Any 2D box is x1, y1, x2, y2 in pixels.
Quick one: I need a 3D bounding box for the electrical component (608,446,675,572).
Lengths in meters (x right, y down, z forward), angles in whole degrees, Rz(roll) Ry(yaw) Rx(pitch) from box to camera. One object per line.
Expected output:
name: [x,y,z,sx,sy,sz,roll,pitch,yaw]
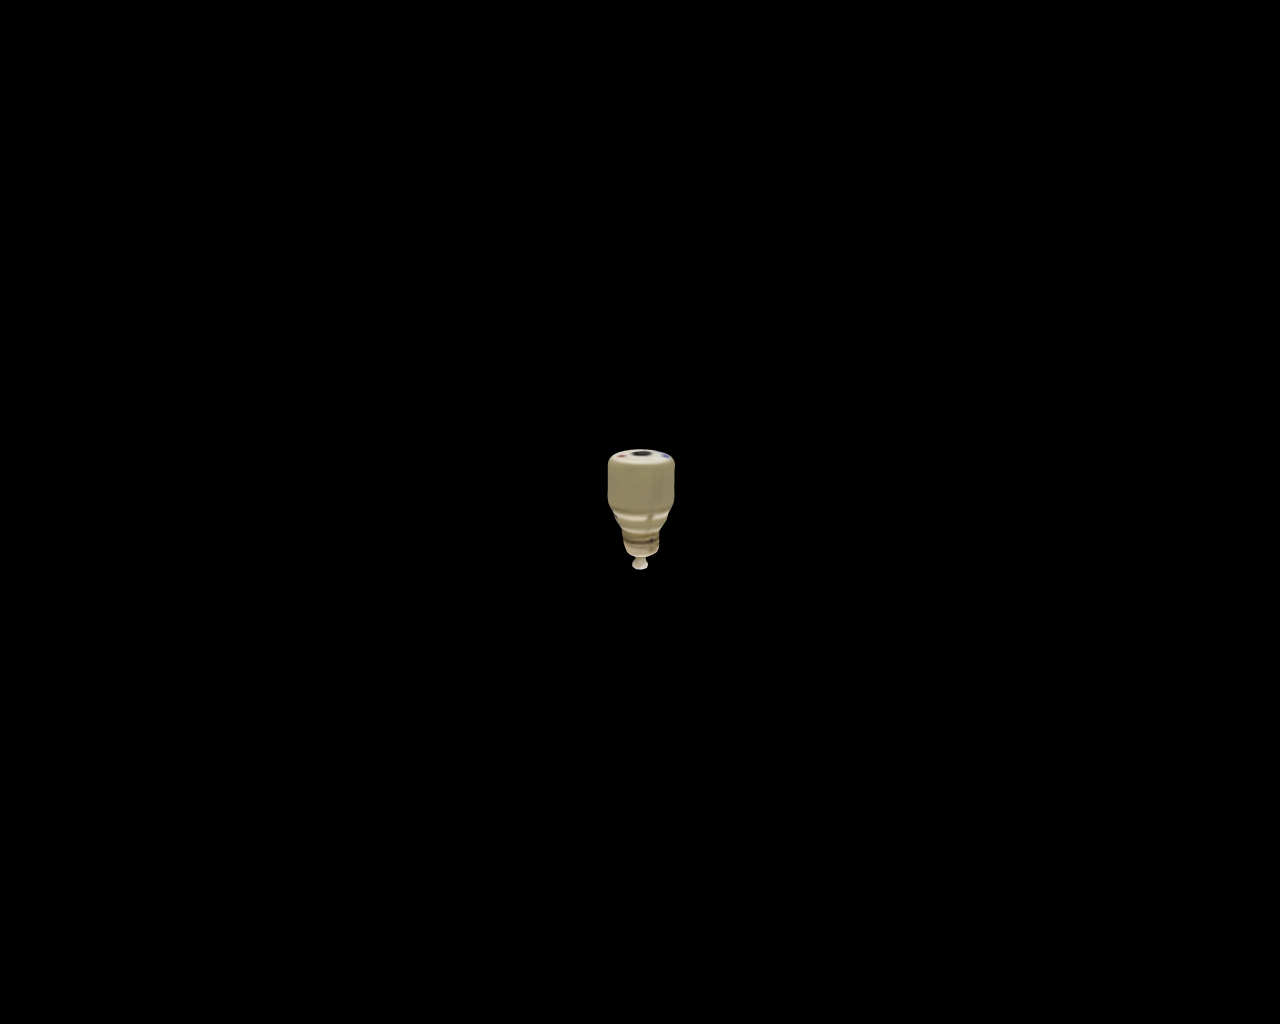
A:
electrical component: [0.001,-0.003,0.650,0.040,0.078,0.040,0,16,0]
